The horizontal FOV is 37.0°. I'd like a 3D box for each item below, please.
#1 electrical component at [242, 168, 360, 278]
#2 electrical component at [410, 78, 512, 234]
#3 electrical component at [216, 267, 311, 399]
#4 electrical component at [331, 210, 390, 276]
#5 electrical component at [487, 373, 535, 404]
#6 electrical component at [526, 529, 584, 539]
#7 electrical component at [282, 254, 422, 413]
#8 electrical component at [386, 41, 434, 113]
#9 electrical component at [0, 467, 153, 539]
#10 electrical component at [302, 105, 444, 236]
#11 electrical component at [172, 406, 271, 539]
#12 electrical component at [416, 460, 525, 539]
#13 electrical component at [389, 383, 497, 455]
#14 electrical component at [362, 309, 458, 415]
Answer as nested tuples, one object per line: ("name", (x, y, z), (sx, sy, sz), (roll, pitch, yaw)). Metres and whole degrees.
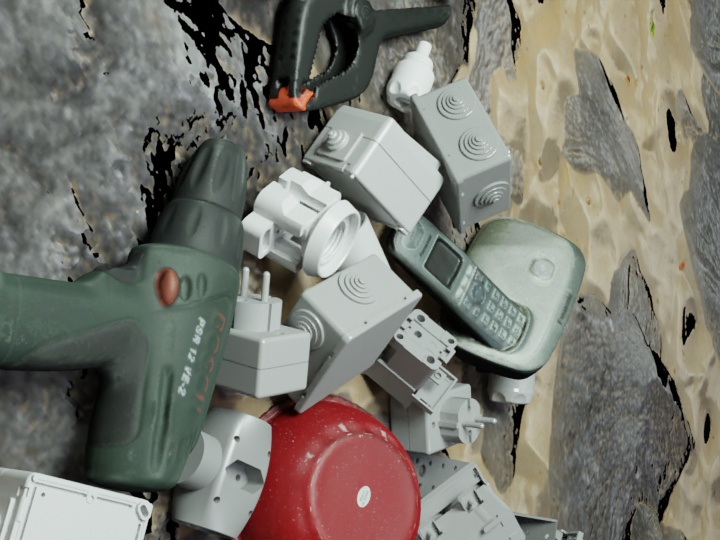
("electrical component", (-0.037, -0.030, 0.742), (0.078, 0.057, 0.058), (-44, 155, -42))
("electrical component", (0.082, -0.091, 0.852), (0.099, 0.048, 0.099), (75, -9, -64))
("electrical component", (-0.071, 0.037, 0.702), (0.047, 0.066, 0.076), (-5, 103, -51))
("electrical component", (0.000, 0.000, 0.815), (0.043, 0.043, 0.081), (-50, 127, -38))
("electrical component", (0.140, 0.092, 0.991), (0.043, 0.043, 0.062), (13, 80, -50))
("electrical component", (0.154, 0.294, 0.990), (0.063, 0.079, 0.121), (30, 65, -16))
("electrical component", (-0.015, 0.043, 0.760), (0.048, 0.099, 0.100), (45, 41, 14))
("electrical component", (0.044, -0.159, 0.873), (0.035, 0.035, 0.061), (45, 54, -42))
("electrical component", (-0.175, 0.146, 0.593), (0.096, 0.061, 0.061), (27, 68, -41))
("electrical component", (0.009, -0.081, 0.799), (0.061, 0.062, 0.096), (-56, 133, -10))
("electrical component", (-0.101, 0.125, 0.693), (0.079, 0.043, 0.077), (37, 63, -45))
("electrical component", (0.062, 0.218, 0.839), (0.121, 0.063, 0.078), (-35, 122, -10))
("electrical component", (0.074, 0.122, 0.882), (0.066, 0.077, 0.047), (-9, 98, -51))
("electrical component", (0.040, 0.068, 0.839), (0.081, 0.063, 0.042), (39, 51, 4))
